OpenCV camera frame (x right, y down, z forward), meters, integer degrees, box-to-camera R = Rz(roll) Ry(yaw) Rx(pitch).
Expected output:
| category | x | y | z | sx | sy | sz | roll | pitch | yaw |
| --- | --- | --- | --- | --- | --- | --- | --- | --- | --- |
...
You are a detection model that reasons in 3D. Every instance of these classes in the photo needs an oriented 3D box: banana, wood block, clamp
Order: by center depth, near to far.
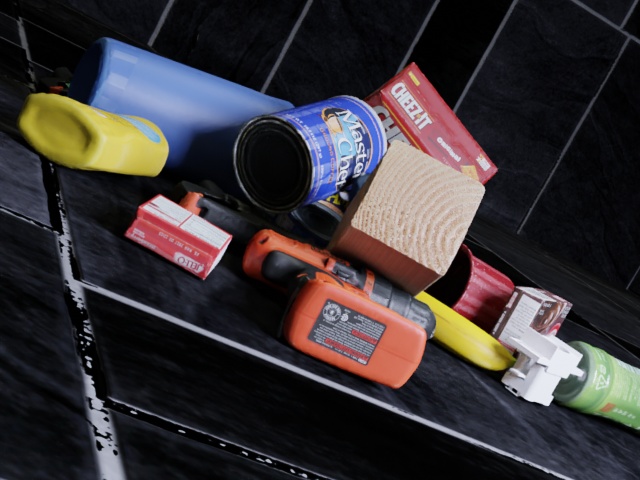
| category | x | y | z | sx | sy | sz | roll | pitch | yaw |
| --- | --- | --- | --- | --- | --- | --- | --- | --- | --- |
| wood block | 0.066 | -0.004 | 0.979 | 0.091 | 0.090 | 0.206 | 28 | -16 | -1 |
| clamp | -0.079 | -0.018 | 1.040 | 0.164 | 0.036 | 0.210 | 29 | 5 | 10 |
| banana | 0.116 | 0.083 | 1.086 | 0.198 | 0.037 | 0.069 | 34 | -6 | 26 |
| clamp | -0.275 | -0.174 | 1.266 | 0.120 | 0.039 | 0.171 | 6 | 18 | -2 |

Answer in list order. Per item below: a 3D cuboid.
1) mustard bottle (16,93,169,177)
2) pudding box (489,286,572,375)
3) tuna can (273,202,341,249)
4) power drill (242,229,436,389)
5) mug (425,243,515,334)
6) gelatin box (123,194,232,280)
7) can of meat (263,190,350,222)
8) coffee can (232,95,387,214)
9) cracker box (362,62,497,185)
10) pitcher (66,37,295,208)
| category | x | y | z | sx | sy | sz | roll | pitch | yaw |
| --- | --- | --- | --- | --- | --- | --- | --- | --- | --- |
| mustard bottle | -0.201 | -0.096 | 1.033 | 0.096 | 0.058 | 0.191 | 26 | 8 | 18 |
| pudding box | 0.220 | 0.097 | 1.138 | 0.039 | 0.090 | 0.113 | 31 | 10 | 29 |
| tuna can | -0.006 | -0.010 | 1.160 | 0.086 | 0.034 | 0.086 | 26 | 25 | -13 |
| power drill | 0.028 | 0.059 | 0.868 | 0.184 | 0.057 | 0.188 | 23 | 7 | -12 |
| mug | 0.160 | 0.052 | 1.182 | 0.081 | 0.093 | 0.117 | 29 | 35 | -31 |
| gelatin box | -0.113 | -0.003 | 0.863 | 0.073 | 0.030 | 0.089 | 29 | 9 | -3 |
| can of meat | -0.010 | -0.045 | 1.259 | 0.101 | 0.084 | 0.058 | 19 | 13 | -48 |
| coffee can | -0.009 | -0.092 | 1.122 | 0.103 | 0.103 | 0.140 | 32 | 31 | 24 |
| cracker box | 0.096 | -0.104 | 1.324 | 0.164 | 0.072 | 0.214 | 51 | -25 | -6 |
| pitcher | -0.159 | -0.138 | 1.206 | 0.242 | 0.145 | 0.149 | 20 | -26 | -30 |
